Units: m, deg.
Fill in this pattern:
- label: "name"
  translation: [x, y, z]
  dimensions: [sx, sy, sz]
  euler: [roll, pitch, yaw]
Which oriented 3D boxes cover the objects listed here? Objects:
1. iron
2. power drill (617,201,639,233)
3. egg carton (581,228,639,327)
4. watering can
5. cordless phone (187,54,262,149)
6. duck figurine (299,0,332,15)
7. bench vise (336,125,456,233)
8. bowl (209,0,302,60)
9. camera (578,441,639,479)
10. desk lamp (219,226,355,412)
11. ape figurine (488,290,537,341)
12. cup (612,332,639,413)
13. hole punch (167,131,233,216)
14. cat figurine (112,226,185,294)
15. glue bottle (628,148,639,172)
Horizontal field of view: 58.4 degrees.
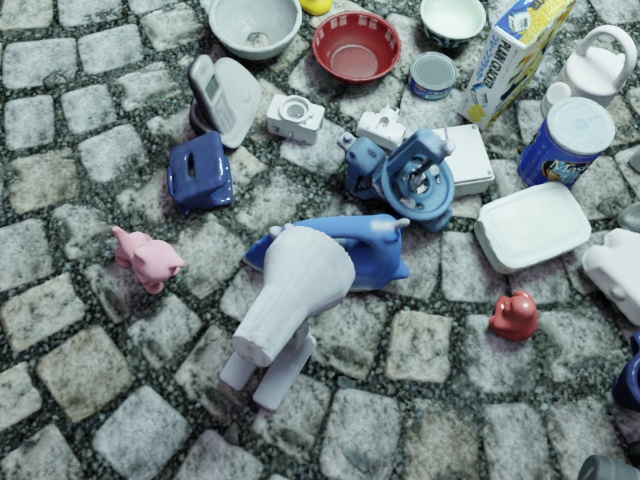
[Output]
- label: "iron"
  translation: [0.008, 0.003, 0.849]
  dimensions: [0.258, 0.141, 0.118]
  euler: [-2, 67, -3]
- label: "power drill"
  translation: [0.545, -0.058, 0.860]
  dimensions: [0.076, 0.208, 0.229]
  euler: [-31, 71, -14]
- label: "egg carton"
  translation: [0.481, 0.059, 0.883]
  dimensions: [0.107, 0.069, 0.150]
  euler: [-35, 72, -15]
- label: "watering can"
  translation: [0.450, -0.267, 0.953]
  dimensions: [0.100, 0.194, 0.173]
  euler: [32, 69, 11]
- label: "cordless phone"
  translation: [-0.159, -0.249, 0.927]
  dimensions: [0.094, 0.185, 0.148]
  euler: [16, 67, 5]
- label: "duck figurine"
  translation: [-0.014, -0.497, 1.092]
  dimensions: [0.077, 0.086, 0.104]
  euler: [-20, 69, -10]
- label: "bench vise"
  translation: [0.115, -0.104, 0.857]
  dimensions: [0.207, 0.220, 0.121]
  euler: [16, 67, 5]
- label: "bowl"
  translation: [-0.115, -0.389, 1.048]
  dimensions: [0.167, 0.075, 0.167]
  euler: [1, 67, -2]
- label: "camera"
  translation: [0.424, 0.322, 0.751]
  dimensions: [0.136, 0.101, 0.143]
  euler: [23, 68, 8]
- label: "desk lamp"
  translation: [-0.048, 0.108, 0.763]
  dimensions: [0.117, 0.213, 0.203]
  euler: [28, 69, 10]
- label: "ape figurine"
  translation: [0.290, 0.108, 0.842]
  dimensions: [0.078, 0.092, 0.076]
  euler: [-23, 69, -11]
- label: "cup"
  translation: [0.453, 0.196, 0.810]
  dimensions: [0.092, 0.095, 0.117]
  euler: [-10, 68, -6]
- label: "hole punch"
  translation: [-0.195, -0.107, 0.916]
  dimensions: [0.101, 0.091, 0.108]
  euler: [-9, 67, -6]
- label: "cat figurine"
  translation: [-0.256, 0.024, 0.843]
  dimensions: [0.127, 0.118, 0.067]
  euler: [37, 71, 13]
- label: "glue bottle"
  translation: [0.575, -0.180, 0.932]
  dimensions: [0.078, 0.173, 0.037]
  euler: [-40, 74, -17]
